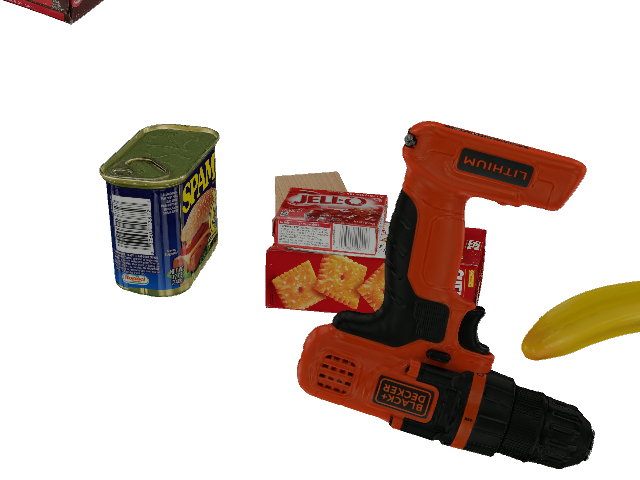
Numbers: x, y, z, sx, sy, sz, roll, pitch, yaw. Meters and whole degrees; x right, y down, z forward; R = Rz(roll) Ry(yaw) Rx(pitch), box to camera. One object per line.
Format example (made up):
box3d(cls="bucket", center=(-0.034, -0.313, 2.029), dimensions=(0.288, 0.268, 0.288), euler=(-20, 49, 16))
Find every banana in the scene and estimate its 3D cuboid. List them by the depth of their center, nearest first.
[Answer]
box3d(cls="banana", center=(0.239, 0.057, 0.770), dimensions=(0.197, 0.037, 0.069), euler=(0, 34, -3))

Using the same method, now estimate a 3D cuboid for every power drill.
box3d(cls="power drill", center=(0.094, 0.033, 0.637), dimensions=(0.184, 0.188, 0.057), euler=(17, 8, 2))

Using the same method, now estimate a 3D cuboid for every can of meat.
box3d(cls="can of meat", center=(-0.104, -0.021, 0.714), dimensions=(0.057, 0.084, 0.102), euler=(6, 26, 11))

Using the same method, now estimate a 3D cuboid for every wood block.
box3d(cls="wood block", center=(-0.001, -0.006, 1.376), dimensions=(0.090, 0.090, 0.206), euler=(-4, 28, -9))

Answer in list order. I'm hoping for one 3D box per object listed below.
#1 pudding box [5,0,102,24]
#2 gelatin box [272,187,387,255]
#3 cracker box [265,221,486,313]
box3d(cls="pudding box", center=(-0.199, -0.212, 0.803), dimensions=(0.090, 0.039, 0.113), euler=(21, 37, 8))
box3d(cls="gelatin box", center=(0.009, -0.018, 0.914), dimensions=(0.089, 0.030, 0.073), euler=(6, 24, 9))
box3d(cls="cracker box", center=(0.063, 0.029, 1.133), dimensions=(0.214, 0.072, 0.164), euler=(5, 15, 11))
